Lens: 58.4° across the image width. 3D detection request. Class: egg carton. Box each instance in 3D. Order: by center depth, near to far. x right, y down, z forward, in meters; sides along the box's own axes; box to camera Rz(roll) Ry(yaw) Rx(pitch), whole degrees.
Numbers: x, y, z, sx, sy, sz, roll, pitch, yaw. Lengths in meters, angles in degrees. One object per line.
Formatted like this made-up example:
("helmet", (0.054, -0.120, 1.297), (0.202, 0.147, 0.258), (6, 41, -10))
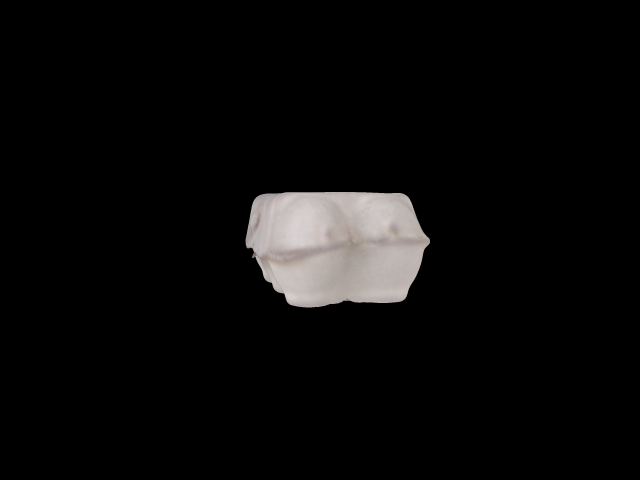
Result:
("egg carton", (0.004, 0.001, 0.400), (0.107, 0.069, 0.150), (-1, 5, -15))
